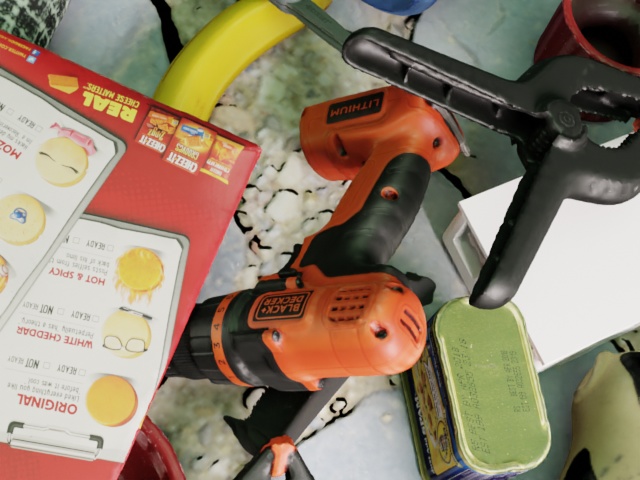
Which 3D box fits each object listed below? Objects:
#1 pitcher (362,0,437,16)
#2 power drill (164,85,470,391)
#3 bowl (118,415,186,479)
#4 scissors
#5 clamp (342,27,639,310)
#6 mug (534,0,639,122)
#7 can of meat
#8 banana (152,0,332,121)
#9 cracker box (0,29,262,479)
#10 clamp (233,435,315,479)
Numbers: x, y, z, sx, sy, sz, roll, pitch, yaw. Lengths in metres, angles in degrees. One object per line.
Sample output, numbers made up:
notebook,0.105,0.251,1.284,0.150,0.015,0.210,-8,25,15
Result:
pitcher,0.109,-0.263,0.704,0.145,0.149,0.242,40,73,2
power drill,-0.004,0.001,0.605,0.185,0.057,0.187,-6,48,37
bowl,-0.148,0.155,0.561,0.162,0.055,0.162,2,70,-7
scissors,-0.011,-0.164,0.677,0.202,0.016,0.096,31,54,30
clamp,0.125,-0.047,0.583,0.209,0.036,0.164,-6,66,-30
mug,0.199,-0.122,0.693,0.117,0.081,0.093,35,69,6
can of meat,0.085,0.088,0.601,0.057,0.084,0.102,-7,71,-10
banana,-0.061,-0.100,0.678,0.069,0.037,0.197,32,70,-15
cracker box,-0.146,0.019,0.537,0.164,0.072,0.213,24,69,-5
clamp,-0.039,0.191,0.558,0.120,0.039,0.171,-2,85,-11
